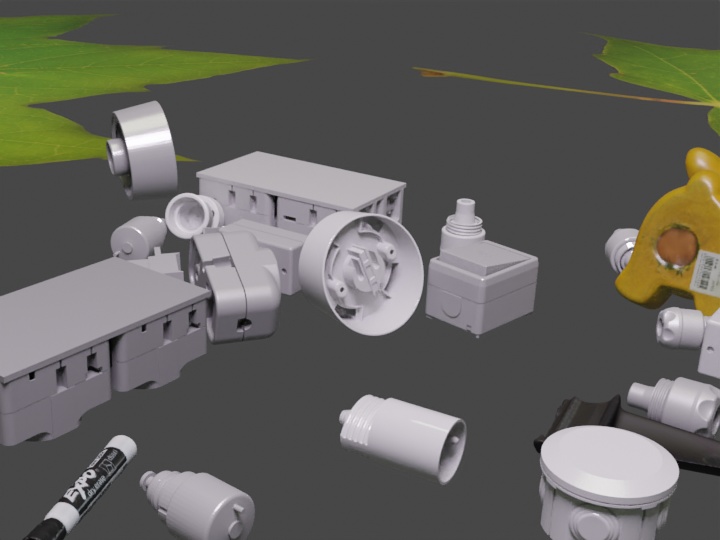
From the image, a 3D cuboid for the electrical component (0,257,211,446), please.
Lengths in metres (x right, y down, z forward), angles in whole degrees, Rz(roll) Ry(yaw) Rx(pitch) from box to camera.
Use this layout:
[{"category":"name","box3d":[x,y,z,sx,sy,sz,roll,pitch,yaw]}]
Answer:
[{"category":"electrical component","box3d":[-0.211,0.056,0.779,0.105,0.060,0.186,17,26,32]}]

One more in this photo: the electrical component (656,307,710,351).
[{"category":"electrical component","box3d":[0.278,0.050,0.888,0.061,0.035,0.035,5,22,1]}]

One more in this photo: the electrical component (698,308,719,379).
[{"category":"electrical component","box3d":[0.302,0.070,0.822,0.083,0.047,0.076,16,25,30]}]

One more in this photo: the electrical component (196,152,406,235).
[{"category":"electrical component","box3d":[-0.061,-0.066,1.103,0.186,0.060,0.105,15,25,28]}]

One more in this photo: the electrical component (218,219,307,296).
[{"category":"electrical component","box3d":[-0.096,-0.007,0.967,0.083,0.047,0.076,15,25,28]}]

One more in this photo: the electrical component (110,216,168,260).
[{"category":"electrical component","box3d":[-0.206,-0.032,1.028,0.040,0.040,0.078,8,22,14]}]

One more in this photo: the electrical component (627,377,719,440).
[{"category":"electrical component","box3d":[0.220,0.096,0.754,0.062,0.043,0.043,15,25,31]}]

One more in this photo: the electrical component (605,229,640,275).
[{"category":"electrical component","box3d":[0.261,-0.012,1.030,0.043,0.043,0.062,2,23,-2]}]

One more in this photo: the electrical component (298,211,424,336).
[{"category":"electrical component","box3d":[0.000,0.000,0.902,0.099,0.099,0.064,-14,21,-37]}]

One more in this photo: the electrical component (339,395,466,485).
[{"category":"electrical component","box3d":[0.024,0.107,0.702,0.081,0.043,0.043,14,24,26]}]

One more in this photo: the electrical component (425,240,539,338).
[{"category":"electrical component","box3d":[0.110,0.009,0.933,0.062,0.061,0.096,22,29,40]}]

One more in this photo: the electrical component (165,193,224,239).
[{"category":"electrical component","box3d":[-0.162,-0.052,1.062,0.045,0.045,0.055,7,2,11]}]

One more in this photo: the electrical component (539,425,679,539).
[{"category":"electrical component","box3d":[0.147,0.131,0.645,0.080,0.051,0.080,2,21,-1]}]

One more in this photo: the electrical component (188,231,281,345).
[{"category":"electrical component","box3d":[-0.101,0.013,0.884,0.059,0.053,0.095,-6,41,-21]}]

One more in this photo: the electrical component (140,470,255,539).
[{"category":"electrical component","box3d":[-0.096,0.136,0.619,0.078,0.040,0.040,18,27,35]}]

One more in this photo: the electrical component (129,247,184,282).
[{"category":"electrical component","box3d":[-0.182,0.014,0.912,0.064,0.042,0.081,-4,22,-12]}]

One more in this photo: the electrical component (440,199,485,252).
[{"category":"electrical component","box3d":[0.101,-0.038,1.049,0.043,0.062,0.043,2,22,-1]}]

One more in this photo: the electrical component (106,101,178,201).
[{"category":"electrical component","box3d":[-0.244,-0.127,1.180,0.060,0.108,0.108,-13,26,-20]}]
